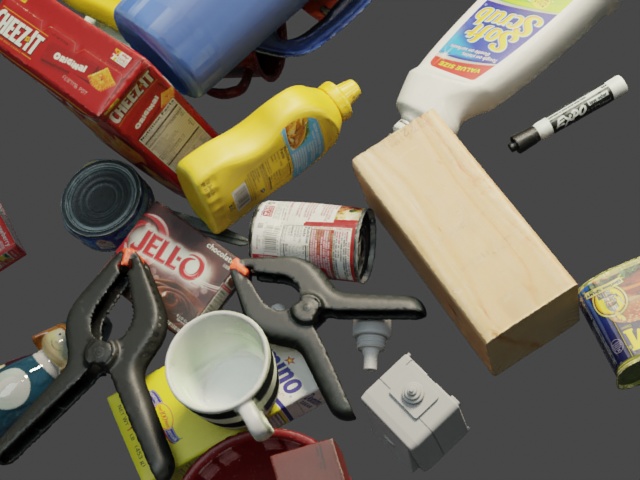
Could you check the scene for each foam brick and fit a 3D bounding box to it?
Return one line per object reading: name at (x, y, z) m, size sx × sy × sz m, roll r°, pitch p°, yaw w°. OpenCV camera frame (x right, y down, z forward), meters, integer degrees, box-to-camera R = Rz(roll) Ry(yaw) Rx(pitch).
foam brick at (0.000, 0.199, 0.811) m, size 0.053 × 0.051 × 0.078 m, roll -17°, pitch 63°, yaw 2°

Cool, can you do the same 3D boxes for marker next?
marker at (0.228, -0.114, 0.986) m, size 0.121 × 0.020 × 0.020 m, roll -30°, pitch 62°, yaw -1°

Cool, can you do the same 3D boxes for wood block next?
wood block at (0.123, 0.001, 0.916) m, size 0.090 × 0.090 × 0.206 m, roll -33°, pitch 62°, yaw -2°

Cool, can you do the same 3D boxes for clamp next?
clamp at (-0.175, 0.109, 0.921) m, size 0.165 × 0.036 × 0.210 m, roll 9°, pitch 68°, yaw 20°
clamp at (-0.009, 0.074, 0.901) m, size 0.172 × 0.039 × 0.120 m, roll 21°, pitch 63°, yaw 18°

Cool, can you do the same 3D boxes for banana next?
banana at (-0.196, -0.221, 1.096) m, size 0.198 × 0.069 × 0.037 m, roll 40°, pitch 119°, yaw 33°

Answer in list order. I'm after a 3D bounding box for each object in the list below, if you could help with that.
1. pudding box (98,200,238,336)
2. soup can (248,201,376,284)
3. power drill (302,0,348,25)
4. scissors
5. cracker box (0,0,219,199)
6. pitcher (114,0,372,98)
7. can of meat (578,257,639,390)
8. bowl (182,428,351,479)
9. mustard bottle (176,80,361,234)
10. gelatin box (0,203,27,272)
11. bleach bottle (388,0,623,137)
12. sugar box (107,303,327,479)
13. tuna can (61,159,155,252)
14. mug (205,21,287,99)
pudding box at (-0.135, 0.030, 0.988) m, size 0.114 × 0.039 × 0.090 m, roll 34°, pitch 84°, yaw 20°
soup can at (-0.006, 0.001, 0.961) m, size 0.102 × 0.068 × 0.068 m, roll 5°, pitch 66°, yaw 16°
power drill at (0.023, -0.324, 1.079) m, size 0.188 × 0.057 × 0.185 m, roll -52°, pitch 59°, yaw 14°
scissors at (-0.171, -0.013, 1.039) m, size 0.202 × 0.016 × 0.096 m, roll 33°, pitch 78°, yaw 25°
cracker box at (-0.190, -0.130, 0.986) m, size 0.164 × 0.213 × 0.072 m, roll 34°, pitch 85°, yaw 25°
pitcher at (-0.059, -0.238, 0.960) m, size 0.149 × 0.145 × 0.242 m, roll 41°, pitch 82°, yaw 14°
can of meat at (0.271, 0.061, 0.870) m, size 0.102 × 0.057 × 0.084 m, roll -23°, pitch 59°, yaw 2°
bowl at (-0.041, 0.238, 0.863) m, size 0.162 × 0.055 × 0.162 m, roll -5°, pitch 64°, yaw 10°
mustard bottle at (-0.040, -0.090, 0.995) m, size 0.191 × 0.096 × 0.058 m, roll -37°, pitch 61°, yaw -13°
gelatin box at (-0.346, -0.002, 1.069) m, size 0.073 × 0.030 × 0.089 m, roll -33°, pitch 62°, yaw -3°
bleach bottle at (0.166, -0.173, 1.006) m, size 0.250 × 0.068 × 0.103 m, roll -46°, pitch 63°, yaw -7°
sugar box at (-0.087, 0.137, 0.930) m, size 0.176 × 0.048 × 0.093 m, roll -31°, pitch 62°, yaw 0°
tuna can at (-0.205, -0.034, 1.028) m, size 0.086 × 0.033 × 0.086 m, roll -6°, pitch 65°, yaw 12°
mug at (-0.089, -0.193, 1.064) m, size 0.082 × 0.093 × 0.117 m, roll 1°, pitch 69°, yaw 20°
